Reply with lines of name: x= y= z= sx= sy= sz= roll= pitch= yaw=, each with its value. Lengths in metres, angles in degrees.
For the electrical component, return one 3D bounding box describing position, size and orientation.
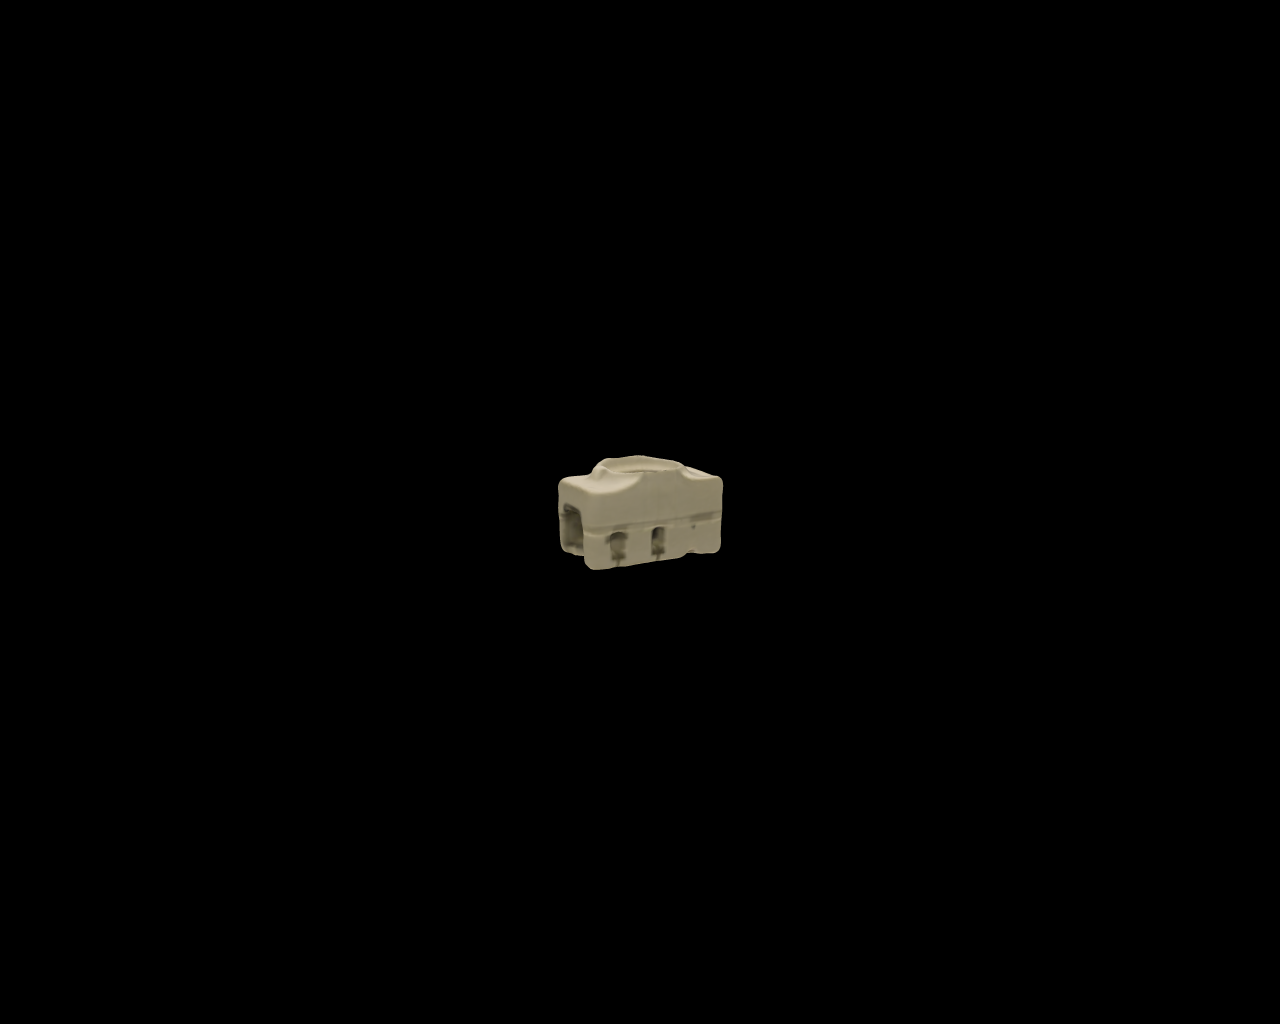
electrical component: x=0.001 y=-0.003 z=0.650 sx=0.090 sy=0.055 sz=0.050 roll=-7 pitch=16 yaw=-26
